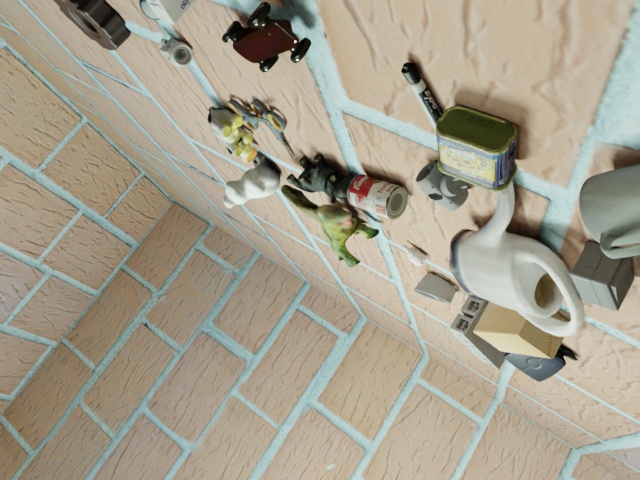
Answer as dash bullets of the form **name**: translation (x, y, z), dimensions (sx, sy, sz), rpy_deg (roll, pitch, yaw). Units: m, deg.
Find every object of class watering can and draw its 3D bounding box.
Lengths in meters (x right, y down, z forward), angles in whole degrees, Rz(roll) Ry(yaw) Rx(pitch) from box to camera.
- **watering can**: translation (0.305, 0.024, 0.851), dimensions (0.343, 0.105, 0.225), rpy_deg (55, 161, -22)

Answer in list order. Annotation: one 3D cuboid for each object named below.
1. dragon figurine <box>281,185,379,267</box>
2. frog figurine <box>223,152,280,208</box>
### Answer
- **dragon figurine**: translation (0.004, -0.064, 1.265), dimensions (0.240, 0.123, 0.413), rpy_deg (41, 175, -21)
- **frog figurine**: translation (-0.186, -0.142, 1.402), dimensions (0.121, 0.161, 0.137), rpy_deg (38, 167, -21)
